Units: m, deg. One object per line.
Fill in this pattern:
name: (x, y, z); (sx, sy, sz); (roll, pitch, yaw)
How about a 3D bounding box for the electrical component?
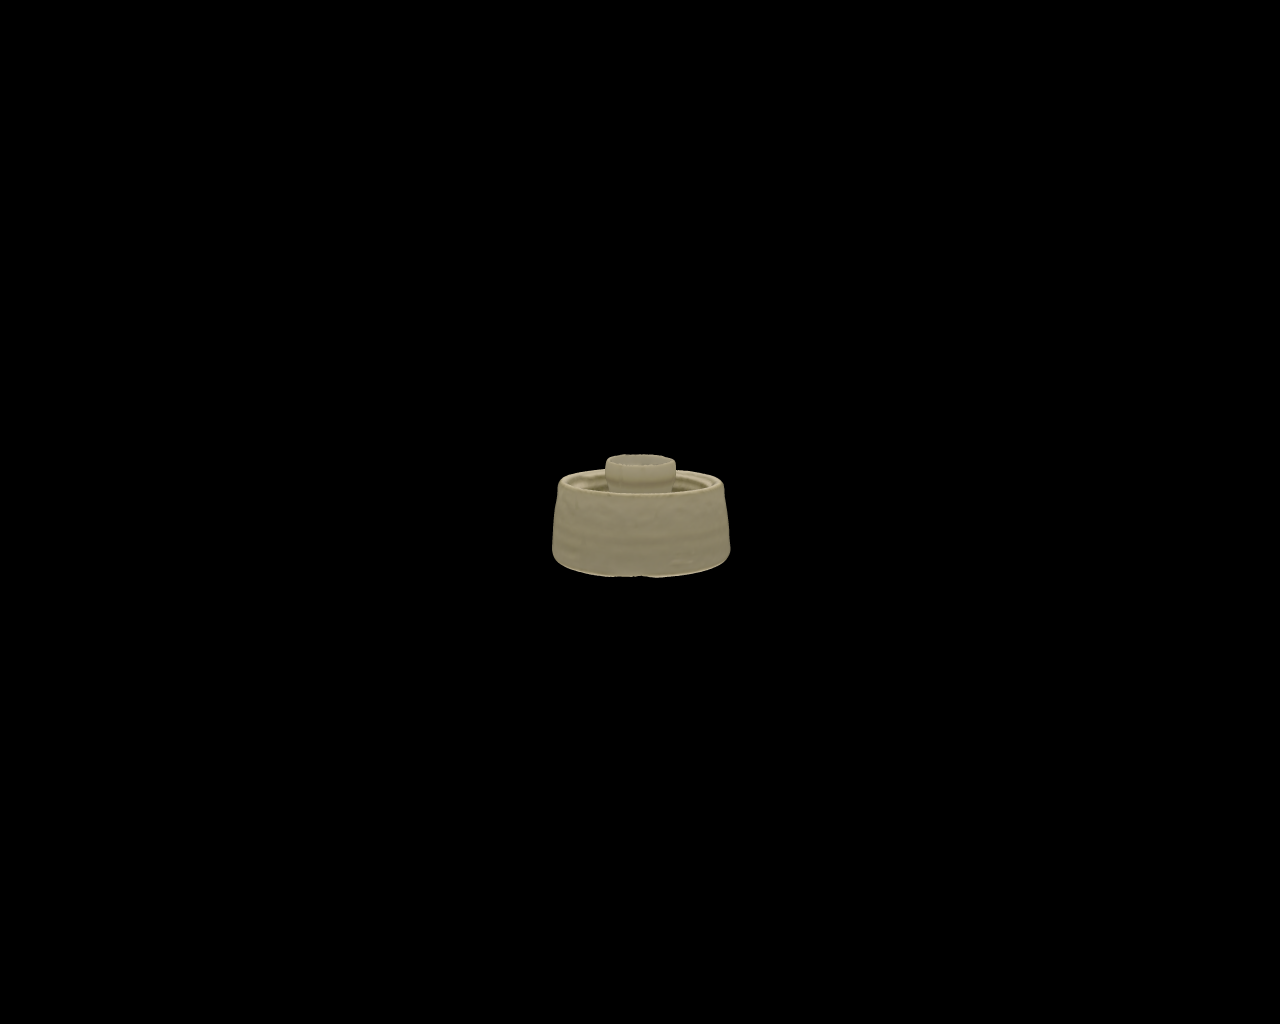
electrical component: (0.001, -0.003, 0.650); (0.108, 0.060, 0.108); (0, 11, 0)
